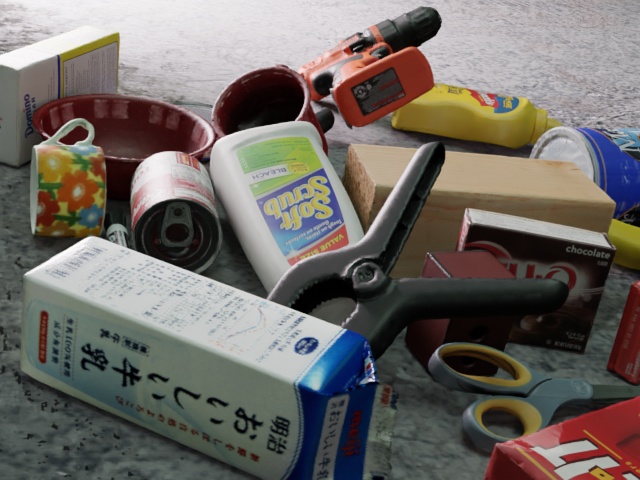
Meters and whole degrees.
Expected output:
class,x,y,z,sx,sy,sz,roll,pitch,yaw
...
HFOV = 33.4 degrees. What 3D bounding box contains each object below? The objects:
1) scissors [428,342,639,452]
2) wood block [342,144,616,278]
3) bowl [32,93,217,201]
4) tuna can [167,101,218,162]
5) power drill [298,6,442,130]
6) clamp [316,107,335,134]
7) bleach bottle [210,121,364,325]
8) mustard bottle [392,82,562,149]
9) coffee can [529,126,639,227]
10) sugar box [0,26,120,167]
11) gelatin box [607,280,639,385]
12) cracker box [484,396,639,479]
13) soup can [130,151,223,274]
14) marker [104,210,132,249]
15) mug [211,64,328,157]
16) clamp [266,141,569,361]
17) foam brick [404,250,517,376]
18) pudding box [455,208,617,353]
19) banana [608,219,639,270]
class,x,y,z,sx,sy,sz,roll,pitch,yaw
scissors,0.168,0.116,0.713,0.201,0.016,0.096,15,37,-11
wood block,0.124,-0.016,0.893,0.205,0.090,0.091,3,26,-15
bowl,-0.175,-0.078,0.952,0.162,0.055,0.162,8,25,-4
tuna can,-0.123,-0.108,1.060,0.086,0.034,0.086,8,25,-4
power drill,0.069,-0.197,1.193,0.184,0.057,0.188,-29,21,3
clamp,-0.044,-0.106,1.080,0.120,0.039,0.171,7,25,-2
bleach bottle,-0.005,0.001,0.819,0.102,0.068,0.251,-12,39,-17
mustard bottle,0.180,-0.142,1.218,0.191,0.058,0.096,11,22,1
coffee can,0.285,-0.057,1.023,0.140,0.103,0.103,-2,28,-25
sugar box,-0.252,-0.141,1.011,0.048,0.093,0.176,16,25,17
gelatin box,0.256,0.060,0.799,0.030,0.073,0.089,29,31,34
cracker box,0.219,0.154,0.587,0.213,0.072,0.164,-9,31,-34
soup can,-0.115,-0.022,0.840,0.068,0.068,0.102,4,25,-13
marker,-0.154,0.008,0.819,0.020,0.020,0.121,2,26,-17
mug,-0.040,-0.106,0.976,0.093,0.081,0.117,-4,56,18
clamp,0.044,0.036,0.698,0.210,0.036,0.165,-35,50,-9
foam brick,0.100,0.052,0.752,0.052,0.078,0.051,-2,30,-24
pudding box,0.154,0.031,0.804,0.113,0.090,0.039,9,25,-4
banana,0.315,-0.003,0.972,0.197,0.037,0.069,-10,72,-25
